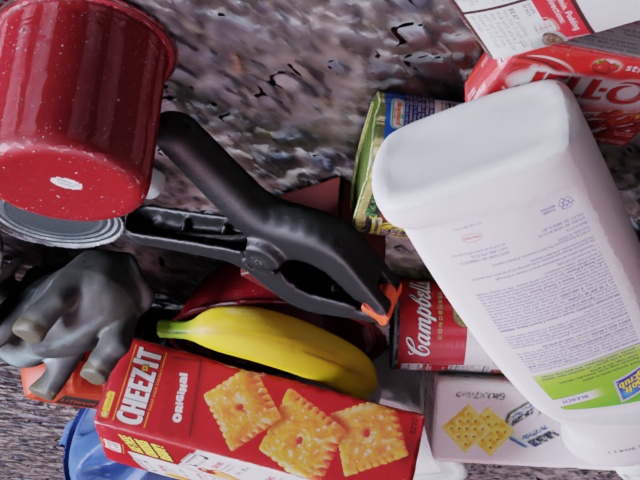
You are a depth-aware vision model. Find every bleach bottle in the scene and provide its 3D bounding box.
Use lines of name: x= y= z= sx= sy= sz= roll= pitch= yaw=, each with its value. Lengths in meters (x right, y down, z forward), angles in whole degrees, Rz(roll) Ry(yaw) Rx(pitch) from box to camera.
bleach bottle: x=0.122 y=0.042 z=0.545 sx=0.103 sy=0.068 sz=0.250 roll=-18 pitch=126 yaw=19

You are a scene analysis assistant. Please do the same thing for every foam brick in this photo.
foam brick: x=-0.004 y=0.001 z=0.677 sx=0.078 sy=0.053 sz=0.051 roll=-13 pitch=151 yaw=34

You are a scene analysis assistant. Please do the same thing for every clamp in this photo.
clamp: x=-0.031 y=-0.008 z=0.600 sx=0.171 sy=0.039 sz=0.120 roll=21 pitch=152 yaw=3

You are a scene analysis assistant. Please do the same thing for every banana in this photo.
banana: x=-0.014 y=0.077 z=0.738 sx=0.197 sy=0.037 sz=0.070 roll=25 pitch=164 yaw=-38

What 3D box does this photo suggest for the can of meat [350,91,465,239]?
can of meat: x=0.063 y=-0.037 z=0.581 sx=0.084 sy=0.057 sz=0.102 roll=7 pitch=156 yaw=-3

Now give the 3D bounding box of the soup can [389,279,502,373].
soup can: x=0.103 y=0.063 z=0.784 sx=0.102 sy=0.068 sz=0.068 roll=2 pitch=156 yaw=1

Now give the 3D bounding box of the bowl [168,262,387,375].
bowl: x=-0.030 y=0.051 z=0.788 sx=0.162 sy=0.055 sz=0.162 roll=3 pitch=156 yaw=1

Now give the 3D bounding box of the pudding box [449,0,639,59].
pudding box: x=0.100 y=-0.120 z=0.412 sx=0.114 sy=0.039 sz=0.090 roll=-13 pitch=148 yaw=27

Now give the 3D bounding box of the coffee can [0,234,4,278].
coffee can: x=-0.292 y=0.014 z=0.685 sx=0.140 sy=0.103 sz=0.103 roll=23 pitch=149 yaw=-38

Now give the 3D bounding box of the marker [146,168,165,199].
marker: x=-0.134 y=-0.055 z=0.609 sx=0.020 sy=0.020 sz=0.121 roll=-12 pitch=152 yaw=31

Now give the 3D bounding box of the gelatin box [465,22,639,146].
gelatin box: x=0.123 y=-0.079 z=0.509 sx=0.089 sy=0.030 sz=0.073 roll=8 pitch=155 yaw=-12

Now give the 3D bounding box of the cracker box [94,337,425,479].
cracker box: x=-0.047 y=0.143 z=0.777 sx=0.213 sy=0.072 sz=0.164 roll=16 pitch=158 yaw=-2

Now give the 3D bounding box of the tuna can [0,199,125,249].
tuna can: x=-0.162 y=-0.027 z=0.659 sx=0.086 sy=0.034 sz=0.086 roll=3 pitch=156 yaw=1

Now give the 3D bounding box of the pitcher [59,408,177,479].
pitcher: x=-0.134 y=0.234 z=1.070 sx=0.145 sy=0.149 sz=0.242 roll=-42 pitch=133 yaw=9

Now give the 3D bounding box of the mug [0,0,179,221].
mug: x=-0.120 y=-0.056 z=0.529 sx=0.093 sy=0.081 sz=0.117 roll=4 pitch=156 yaw=-3

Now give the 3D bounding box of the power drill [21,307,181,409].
power drill: x=-0.165 y=0.100 z=0.896 sx=0.188 sy=0.057 sz=0.184 roll=-15 pitch=157 yaw=37
